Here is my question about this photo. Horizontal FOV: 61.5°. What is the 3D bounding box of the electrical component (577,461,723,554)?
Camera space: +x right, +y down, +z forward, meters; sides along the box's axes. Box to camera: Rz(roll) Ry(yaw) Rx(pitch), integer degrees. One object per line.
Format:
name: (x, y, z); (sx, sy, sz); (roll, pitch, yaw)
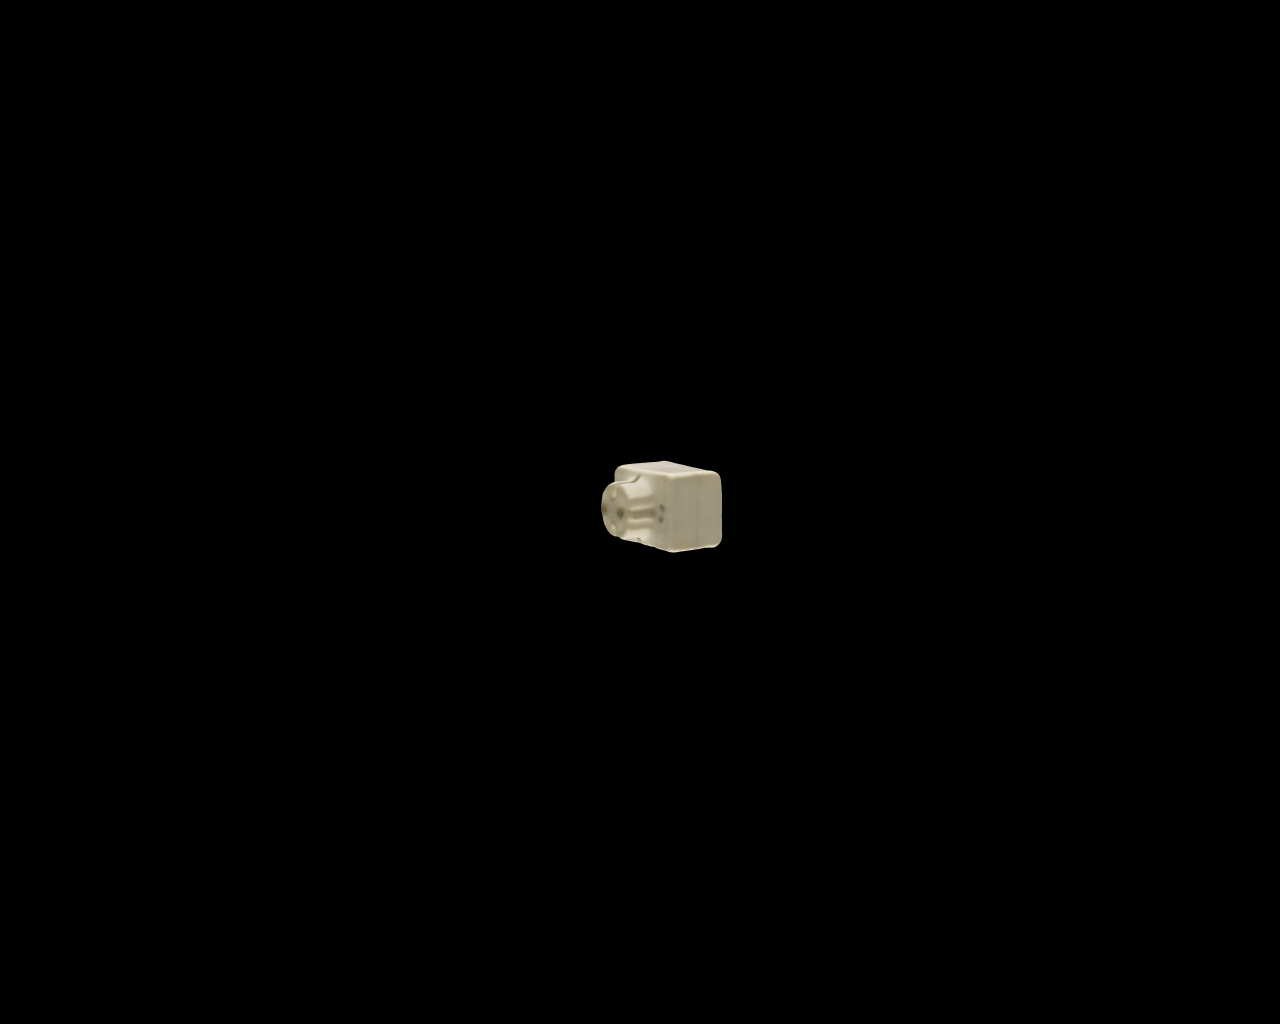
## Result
electrical component: (0.001, -0.003, 0.650); (0.077, 0.047, 0.066); (-6, 11, -31)
